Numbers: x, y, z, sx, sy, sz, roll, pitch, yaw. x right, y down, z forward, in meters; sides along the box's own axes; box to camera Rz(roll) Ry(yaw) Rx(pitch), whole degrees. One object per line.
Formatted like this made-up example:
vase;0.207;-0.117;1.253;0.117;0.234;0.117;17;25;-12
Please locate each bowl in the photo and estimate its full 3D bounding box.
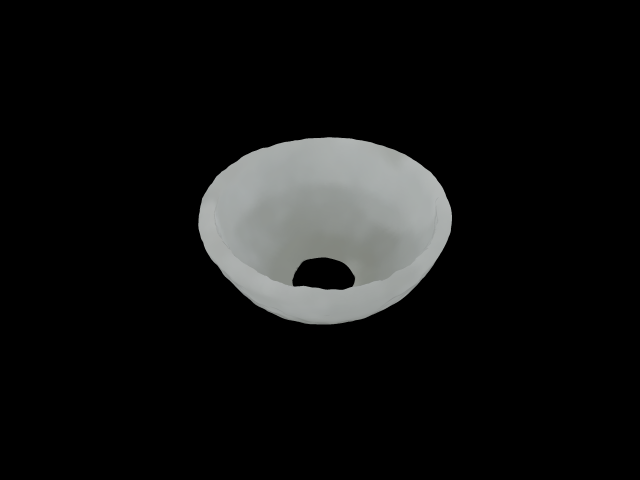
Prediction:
bowl;0.004;0.001;0.400;0.167;0.075;0.167;0;42;0
